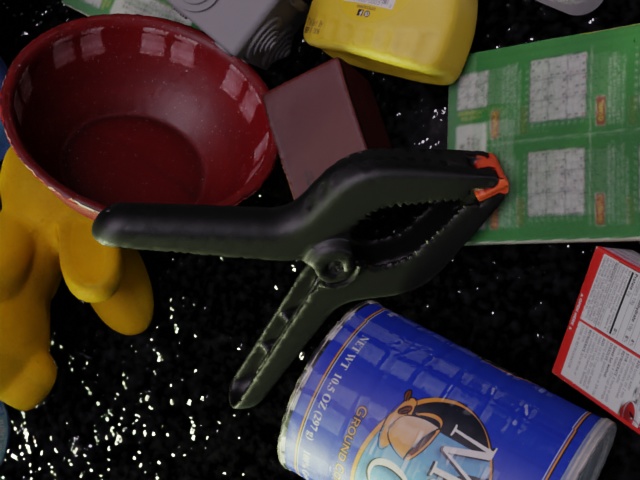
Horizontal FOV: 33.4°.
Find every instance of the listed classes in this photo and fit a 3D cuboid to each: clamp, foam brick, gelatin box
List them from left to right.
[{"bbox_3d":[-0.004,0.001,0.571,0.210,0.164,0.036,-30,39,14],"label":"clamp"},{"bbox_3d":[0.008,-0.055,0.614,0.053,0.051,0.078,-21,77,20],"label":"foam brick"},{"bbox_3d":[0.162,0.053,0.522,0.089,0.030,0.073,37,117,54],"label":"gelatin box"}]

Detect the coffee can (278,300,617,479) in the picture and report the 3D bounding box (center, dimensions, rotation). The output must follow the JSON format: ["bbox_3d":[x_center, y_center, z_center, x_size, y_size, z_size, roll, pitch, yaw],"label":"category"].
[{"bbox_3d":[0.064,0.106,0.546,0.140,0.102,0.103,27,95,23],"label":"coffee can"}]

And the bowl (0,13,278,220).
[{"bbox_3d":[-0.106,-0.060,0.632,0.162,0.161,0.055,49,145,19],"label":"bowl"}]

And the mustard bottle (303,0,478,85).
[{"bbox_3d":[0.062,-0.189,0.601,0.096,0.058,0.191,20,92,36],"label":"mustard bottle"}]

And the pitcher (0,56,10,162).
[{"bbox_3d":[-0.310,-0.145,0.708,0.149,0.144,0.243,-41,74,10],"label":"pitcher"}]

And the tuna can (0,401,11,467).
[{"bbox_3d":[-0.249,0.127,0.709,0.086,0.033,0.086,-2,84,22],"label":"tuna can"}]
